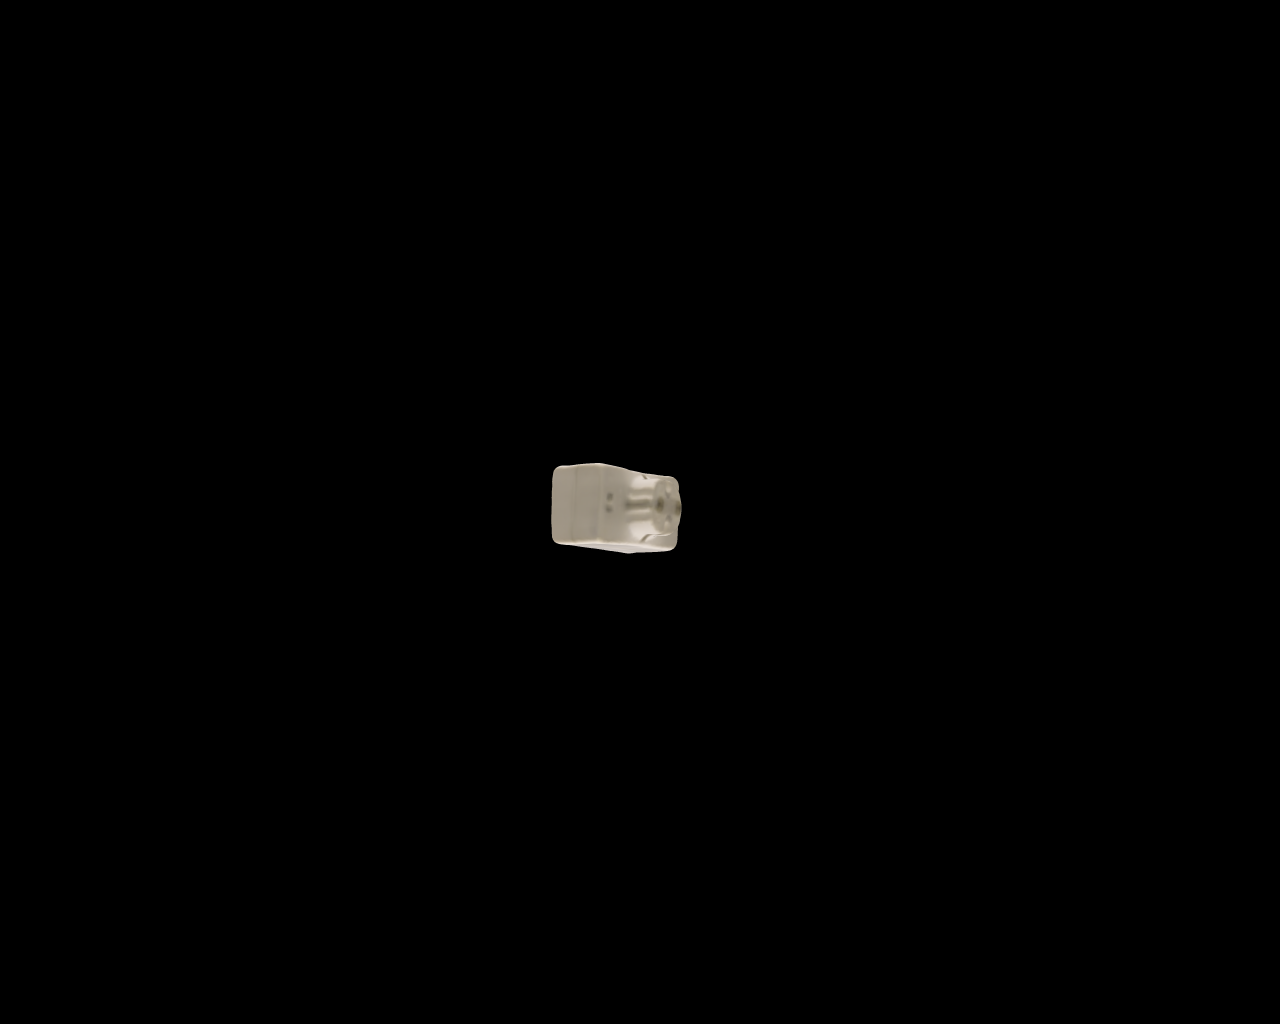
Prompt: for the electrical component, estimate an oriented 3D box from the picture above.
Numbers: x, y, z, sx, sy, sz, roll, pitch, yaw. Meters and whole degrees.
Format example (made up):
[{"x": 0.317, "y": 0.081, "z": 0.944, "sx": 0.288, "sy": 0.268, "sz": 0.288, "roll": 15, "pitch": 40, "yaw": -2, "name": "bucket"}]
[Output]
[{"x": 0.001, "y": -0.003, "z": 0.650, "sx": 0.075, "sy": 0.047, "sz": 0.083, "roll": -5, "pitch": -8, "yaw": 35, "name": "electrical component"}]
